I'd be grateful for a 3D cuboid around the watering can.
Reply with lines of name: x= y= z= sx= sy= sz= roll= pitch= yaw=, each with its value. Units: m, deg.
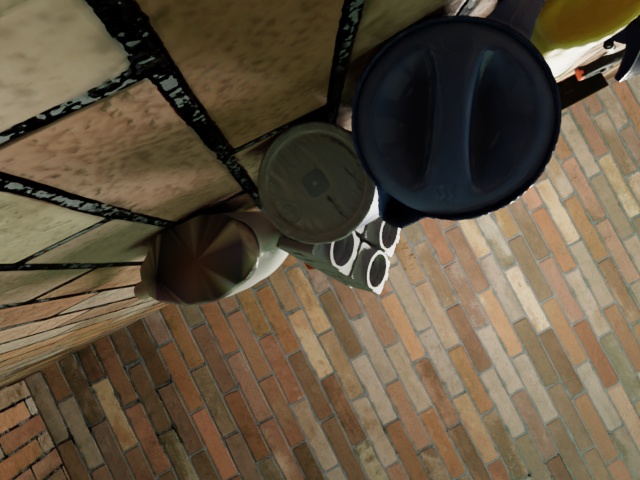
watering can: x=-0.157 y=0.034 z=0.691 sx=0.346 sy=0.104 sz=0.225 roll=-23 pitch=179 yaw=15
